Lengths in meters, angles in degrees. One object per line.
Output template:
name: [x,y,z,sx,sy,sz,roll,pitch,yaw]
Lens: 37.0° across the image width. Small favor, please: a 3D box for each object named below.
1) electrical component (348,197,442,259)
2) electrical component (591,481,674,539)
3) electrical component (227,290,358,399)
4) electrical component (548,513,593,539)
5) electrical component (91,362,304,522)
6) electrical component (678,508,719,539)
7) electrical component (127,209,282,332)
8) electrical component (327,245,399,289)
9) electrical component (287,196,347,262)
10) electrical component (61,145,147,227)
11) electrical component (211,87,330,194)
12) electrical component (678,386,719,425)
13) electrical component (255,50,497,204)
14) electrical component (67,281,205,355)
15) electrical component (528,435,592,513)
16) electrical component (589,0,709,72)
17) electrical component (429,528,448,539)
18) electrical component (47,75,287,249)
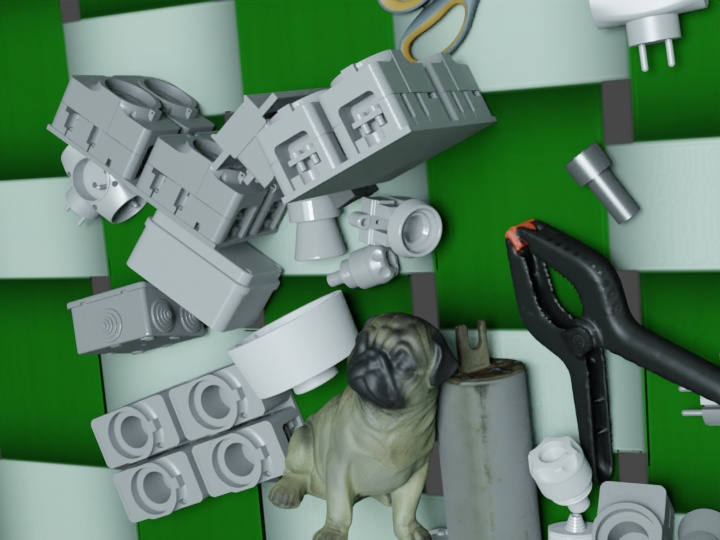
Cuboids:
electrical component: [0.033,-0.036,0.862,0.055,0.066,0.048,23,111,55]
electrical component: [0.205,0.209,0.810,0.050,0.055,0.089,0,62,25]
electrical component: [-0.049,0.068,0.899,0.108,0.108,0.060,-26,94,26]
electrical component: [0.172,0.234,0.860,0.043,0.043,0.081,2,100,24]
electrical component: [-0.148,0.154,0.982,0.186,0.060,0.105,-23,89,26]
electrical component: [0.256,0.211,0.805,0.044,0.065,0.044,5,101,24]
electrical component: [-0.134,-0.003,0.936,0.113,0.078,0.057,35,105,15]
electrical component: [0.000,0.000,0.902,0.061,0.035,0.035,-20,91,28]
electrical component: [-0.037,-0.038,0.906,0.045,0.045,0.055,-5,97,25]
electrical component: [-0.246,-0.073,0.996,0.079,0.044,0.077,-44,80,24]
electrical component: [-0.055,-0.105,0.860,0.063,0.121,0.078,48,115,7]
electrical component: [0.272,0.095,0.787,0.076,0.047,0.083,-5,97,30]
electrical component: [0.015,-0.108,0.791,0.105,0.186,0.060,-27,87,26]
electrical component: [-0.199,0.045,0.966,0.100,0.100,0.048,-15,80,26]
electrical component: [0.159,0.161,0.832,0.043,0.043,0.062,-15,122,26]
electrical component: [0.208,-0.183,0.769,0.077,0.044,0.079,-7,96,25]
electrical component: [0.062,0.248,0.902,0.048,0.062,0.048,5,101,24]
electrical component: [-0.155,-0.100,0.915,0.186,0.105,0.060,35,111,15]
